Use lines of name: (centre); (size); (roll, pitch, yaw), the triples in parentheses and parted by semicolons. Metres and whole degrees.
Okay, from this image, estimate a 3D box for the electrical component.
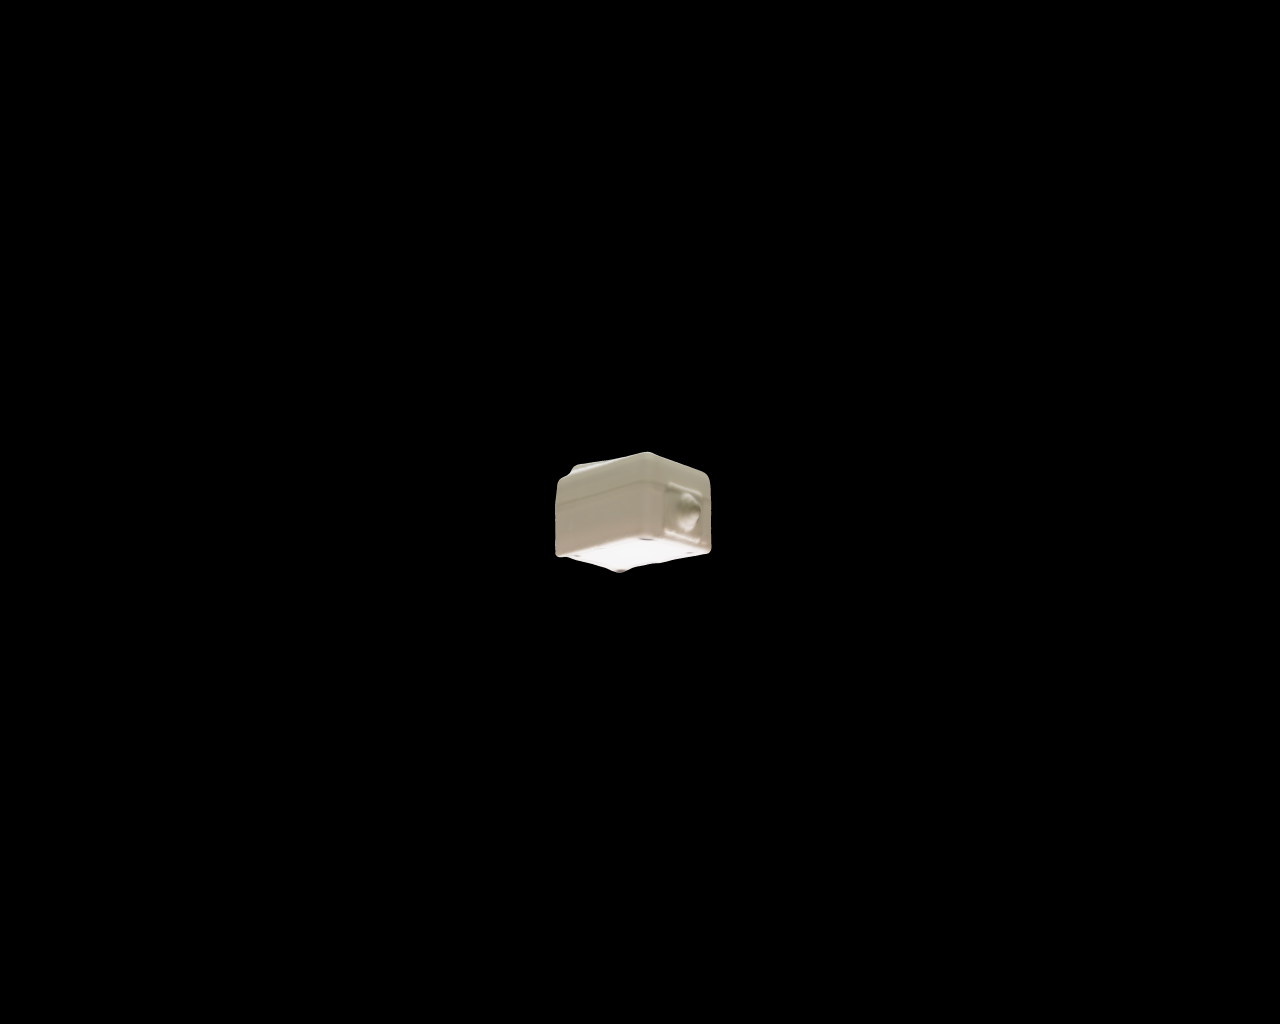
electrical component: (0.001, -0.003, 0.650); (0.096, 0.061, 0.062); (-14, -22, 40)
